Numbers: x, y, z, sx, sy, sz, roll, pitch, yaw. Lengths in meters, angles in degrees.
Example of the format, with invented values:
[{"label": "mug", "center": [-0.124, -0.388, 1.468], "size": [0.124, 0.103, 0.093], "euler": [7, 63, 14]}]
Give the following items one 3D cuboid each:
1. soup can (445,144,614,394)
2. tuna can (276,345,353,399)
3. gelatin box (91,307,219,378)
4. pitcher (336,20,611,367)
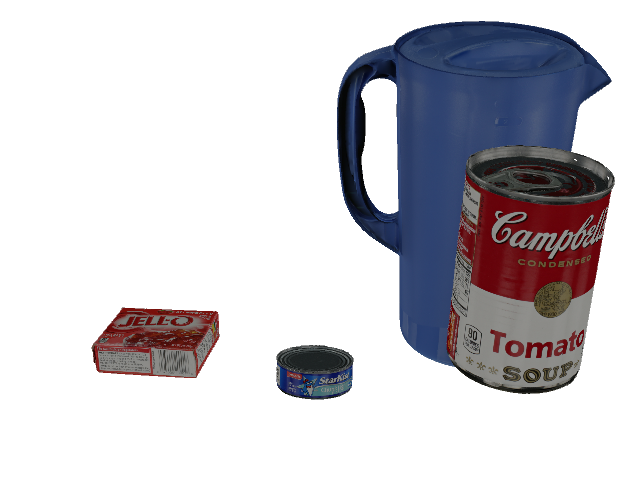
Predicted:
[{"label": "soup can", "center": [0.098, 0.013, 0.512], "size": [0.068, 0.102, 0.068], "euler": [3, 24, -1]}, {"label": "tuna can", "center": [-0.007, 0.146, 1.182], "size": [0.086, 0.034, 0.086], "euler": [1, 14, -1]}, {"label": "gelatin box", "center": [-0.137, 0.084, 0.897], "size": [0.089, 0.030, 0.073], "euler": [2, 21, 10]}, {"label": "pitcher", "center": [0.106, -0.032, 0.786], "size": [0.144, 0.243, 0.149], "euler": [-20, 34, -35]}]
